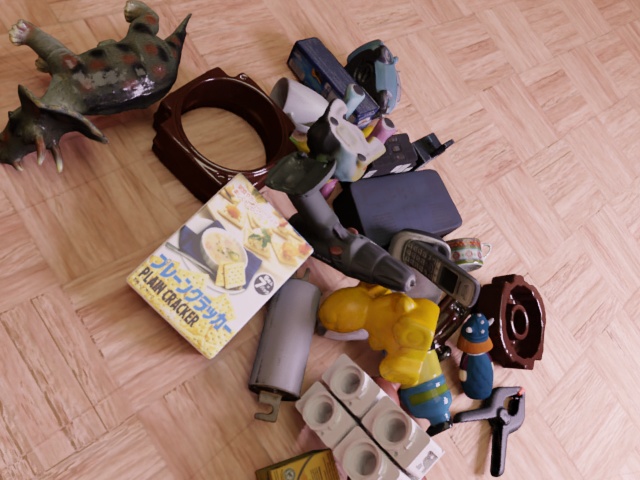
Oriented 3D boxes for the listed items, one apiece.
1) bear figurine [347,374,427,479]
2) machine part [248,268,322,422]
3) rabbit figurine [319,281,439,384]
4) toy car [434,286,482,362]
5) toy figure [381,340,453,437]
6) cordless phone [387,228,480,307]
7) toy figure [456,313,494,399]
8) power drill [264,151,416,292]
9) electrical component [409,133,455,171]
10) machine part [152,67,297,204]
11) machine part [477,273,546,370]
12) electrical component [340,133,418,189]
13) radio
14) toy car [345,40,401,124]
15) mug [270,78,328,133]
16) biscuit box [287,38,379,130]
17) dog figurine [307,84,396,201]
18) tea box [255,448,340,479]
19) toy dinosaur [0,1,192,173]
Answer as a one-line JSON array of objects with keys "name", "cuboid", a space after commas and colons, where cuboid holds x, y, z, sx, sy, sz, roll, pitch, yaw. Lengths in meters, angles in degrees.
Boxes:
[{"name": "bear figurine", "cuboid": [0.092, 0.301, 0.799, 0.120, 0.131, 0.196, -16, 40, 2]}, {"name": "machine part", "cuboid": [-0.049, 0.146, 0.800, 0.079, 0.079, 0.243, 22, 59, -17]}, {"name": "rabbit figurine", "cuboid": [0.088, 0.109, 0.807, 0.173, 0.121, 0.162, 11, 45, 11]}, {"name": "toy car", "cuboid": [0.234, 0.136, 0.969, 0.202, 0.053, 0.089, -37, 91, -36]}, {"name": "toy figure", "cuboid": [0.164, 0.221, 0.873, 0.089, 0.082, 0.180, -22, 76, -17]}, {"name": "cordless phone", "cuboid": [0.185, 0.075, 0.873, 0.089, 0.146, 0.184, -5, 29, -29]}, {"name": "toy figure", "cuboid": [0.266, 0.196, 0.923, 0.064, 0.058, 0.154, -19, 107, -49]}, {"name": "power drill", "cuboid": [0.022, -0.026, 0.773, 0.086, 0.232, 0.207, -53, 136, -16]}, {"name": "electrical component", "cuboid": [0.205, -0.174, 1.051, 0.075, 0.119, 0.048, -30, 85, -31]}, {"name": "machine part", "cuboid": [-0.154, -0.170, 0.884, 0.201, 0.087, 0.201, 47, 55, -3]}, {"name": "machine part", "cuboid": [0.354, 0.151, 0.993, 0.179, 0.056, 0.179, 10, 75, -41]}, {"name": "electrical component", "cuboid": [0.111, -0.143, 0.991, 0.134, 0.115, 0.058, -13, 79, -31]}, {"name": "radio", "cuboid": [0.143, -0.051, 0.993, 0.229, 0.073, 0.131, -13, 74, -33]}, {"name": "toy car", "cuboid": [0.118, -0.309, 1.080, 0.103, 0.109, 0.161, 4, 74, -45]}, {"name": "mug", "cuboid": [-0.029, -0.233, 0.975, 0.107, 0.080, 0.110, 10, 39, -31]}, {"name": "biscuit box", "cuboid": [0.022, -0.297, 1.029, 0.063, 0.059, 0.203, -28, 74, -35]}, {"name": "dog figurine", "cuboid": [0.014, -0.127, 0.867, 0.108, 0.219, 0.191, 40, 47, -5]}, {"name": "tea box", "cuboid": [-0.014, 0.379, 0.720, 0.098, 0.068, 0.169, -6, 70, -30]}, {"name": "toy dinosaur", "cuboid": [-0.301, -0.246, 0.805, 0.405, 0.131, 0.192, -36, 82, -32]}]
